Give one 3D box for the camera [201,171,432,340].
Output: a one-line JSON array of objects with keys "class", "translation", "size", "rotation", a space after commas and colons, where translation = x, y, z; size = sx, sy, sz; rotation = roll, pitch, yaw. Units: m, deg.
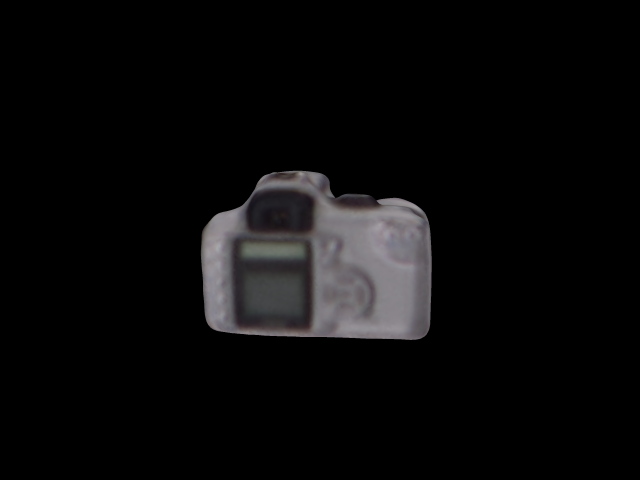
[{"class": "camera", "translation": [0.004, 0.001, 0.400], "size": [0.143, 0.101, 0.137], "rotation": [1, 9, 8]}]
